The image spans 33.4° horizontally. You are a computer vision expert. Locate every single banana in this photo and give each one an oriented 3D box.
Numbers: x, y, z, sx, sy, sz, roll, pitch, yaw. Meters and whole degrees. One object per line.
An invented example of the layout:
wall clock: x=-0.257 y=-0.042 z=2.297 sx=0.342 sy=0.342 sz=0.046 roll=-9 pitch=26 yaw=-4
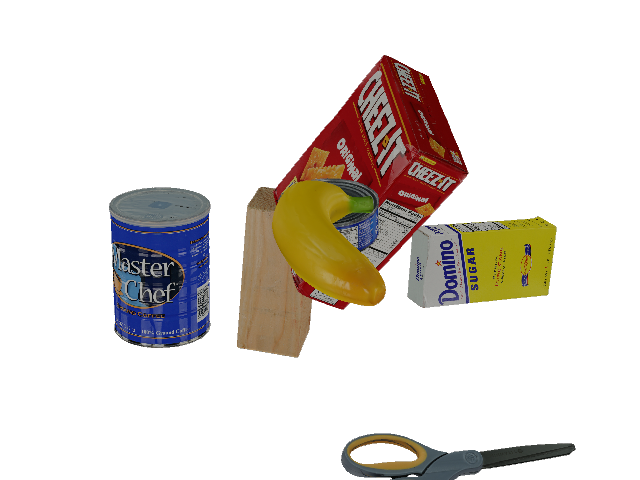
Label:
banana: x=0.003 y=-0.007 z=0.679 sx=0.069 sy=0.037 sz=0.198 roll=0 pitch=19 yaw=1

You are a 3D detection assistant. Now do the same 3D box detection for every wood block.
wood block: x=-0.056 y=0.042 z=1.455 sx=0.090 sy=0.206 sz=0.090 roll=9 pitch=22 yaw=6

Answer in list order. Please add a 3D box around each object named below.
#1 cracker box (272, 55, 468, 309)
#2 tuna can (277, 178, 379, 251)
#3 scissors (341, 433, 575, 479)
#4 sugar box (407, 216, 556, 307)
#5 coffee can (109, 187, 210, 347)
cracker box: x=0.043 y=-0.060 z=1.111 sx=0.072 sy=0.164 sz=0.214 roll=20 pitch=-54 yaw=-30
tuna can: x=0.007 y=-0.019 z=0.903 sx=0.086 sy=0.034 sz=0.086 roll=-2 pitch=29 yaw=1
scissors: x=0.117 y=0.198 z=0.876 sx=0.201 sy=0.016 sz=0.096 roll=6 pitch=43 yaw=-3
sugar box: x=0.194 y=0.026 z=1.280 sx=0.176 sy=0.093 sz=0.048 roll=-6 pitch=20 yaw=-23
coffee can: x=-0.166 y=0.027 z=1.114 sx=0.103 sy=0.140 sz=0.103 roll=2 pitch=22 yaw=-1
